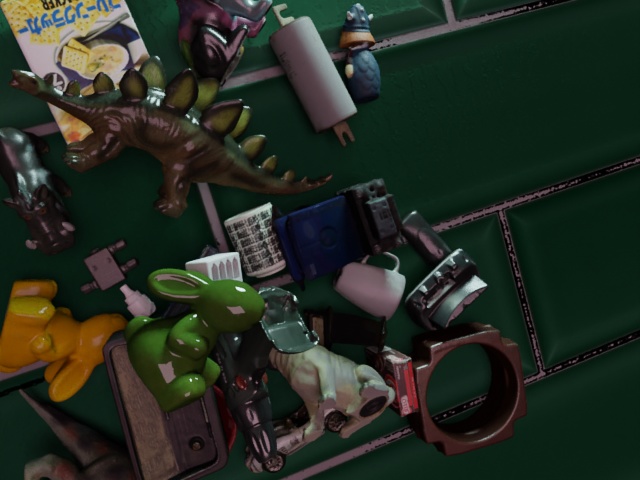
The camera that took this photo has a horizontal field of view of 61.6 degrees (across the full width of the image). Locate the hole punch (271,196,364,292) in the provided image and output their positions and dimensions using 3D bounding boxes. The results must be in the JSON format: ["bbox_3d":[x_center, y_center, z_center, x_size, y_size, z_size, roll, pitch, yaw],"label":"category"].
[{"bbox_3d":[-0.002,-0.003,0.841,0.116,0.092,0.142,-30,107,-53],"label":"hole punch"}]

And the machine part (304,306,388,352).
[{"bbox_3d":[0.042,0.152,0.885,0.139,0.039,0.084,0,103,18],"label":"machine part"}]

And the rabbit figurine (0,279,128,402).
[{"bbox_3d":[-0.369,0.147,0.780,0.173,0.122,0.162,9,94,-32],"label":"rabbit figurine"}]

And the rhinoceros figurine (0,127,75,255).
[{"bbox_3d":[-0.402,-0.070,0.759,0.073,0.112,0.190,-25,90,-13],"label":"rhinoceros figurine"}]

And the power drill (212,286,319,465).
[{"bbox_3d":[-0.082,0.183,0.782,0.086,0.207,0.232,-8,55,-35],"label":"power drill"}]

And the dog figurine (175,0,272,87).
[{"bbox_3d":[-0.193,-0.360,0.799,0.219,0.108,0.191,34,88,-8],"label":"dog figurine"}]

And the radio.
[{"bbox_3d":[-0.217,0.233,0.775,0.131,0.073,0.229,-14,97,-13],"label":"radio"}]

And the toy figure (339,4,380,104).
[{"bbox_3d":[0.063,-0.305,0.884,0.058,0.064,0.154,-9,90,24],"label":"toy figure"}]

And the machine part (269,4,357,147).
[{"bbox_3d":[-0.011,-0.260,0.858,0.079,0.079,0.243,-30,100,-10],"label":"machine part"}]

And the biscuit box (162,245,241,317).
[{"bbox_3d":[-0.203,0.108,0.840,0.063,0.059,0.202,33,85,-14],"label":"biscuit box"}]

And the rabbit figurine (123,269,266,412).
[{"bbox_3d":[-0.154,0.107,0.695,0.170,0.121,0.159,-38,79,2],"label":"rabbit figurine"}]

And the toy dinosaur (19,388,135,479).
[{"bbox_3d":[-0.317,0.400,0.806,0.192,0.131,0.404,-12,91,-25],"label":"toy dinosaur"}]

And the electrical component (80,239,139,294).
[{"bbox_3d":[-0.332,0.042,0.826,0.094,0.021,0.063,-31,99,-9],"label":"electrical component"}]

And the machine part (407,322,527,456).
[{"bbox_3d":[0.249,0.255,0.942,0.201,0.087,0.200,-11,95,-11],"label":"machine part"}]

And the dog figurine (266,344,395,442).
[{"bbox_3d":[0.008,0.200,0.851,0.172,0.191,0.121,11,120,-37],"label":"dog figurine"}]

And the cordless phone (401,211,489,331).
[{"bbox_3d":[0.182,0.052,0.930,0.146,0.089,0.184,-42,90,-8],"label":"cordless phone"}]

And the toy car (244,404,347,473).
[{"bbox_3d":[-0.035,0.309,0.883,0.202,0.073,0.056,-29,103,-10],"label":"toy car"}]

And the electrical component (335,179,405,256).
[{"bbox_3d":[0.081,-0.037,0.863,0.058,0.134,0.114,-23,96,-12],"label":"electrical component"}]

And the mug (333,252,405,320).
[{"bbox_3d":[0.082,0.067,0.898,0.107,0.081,0.109,22,87,-7],"label":"mug"}]

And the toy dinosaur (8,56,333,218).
[{"bbox_3d":[-0.188,-0.135,0.774,0.471,0.105,0.198,24,107,-38],"label":"toy dinosaur"}]
